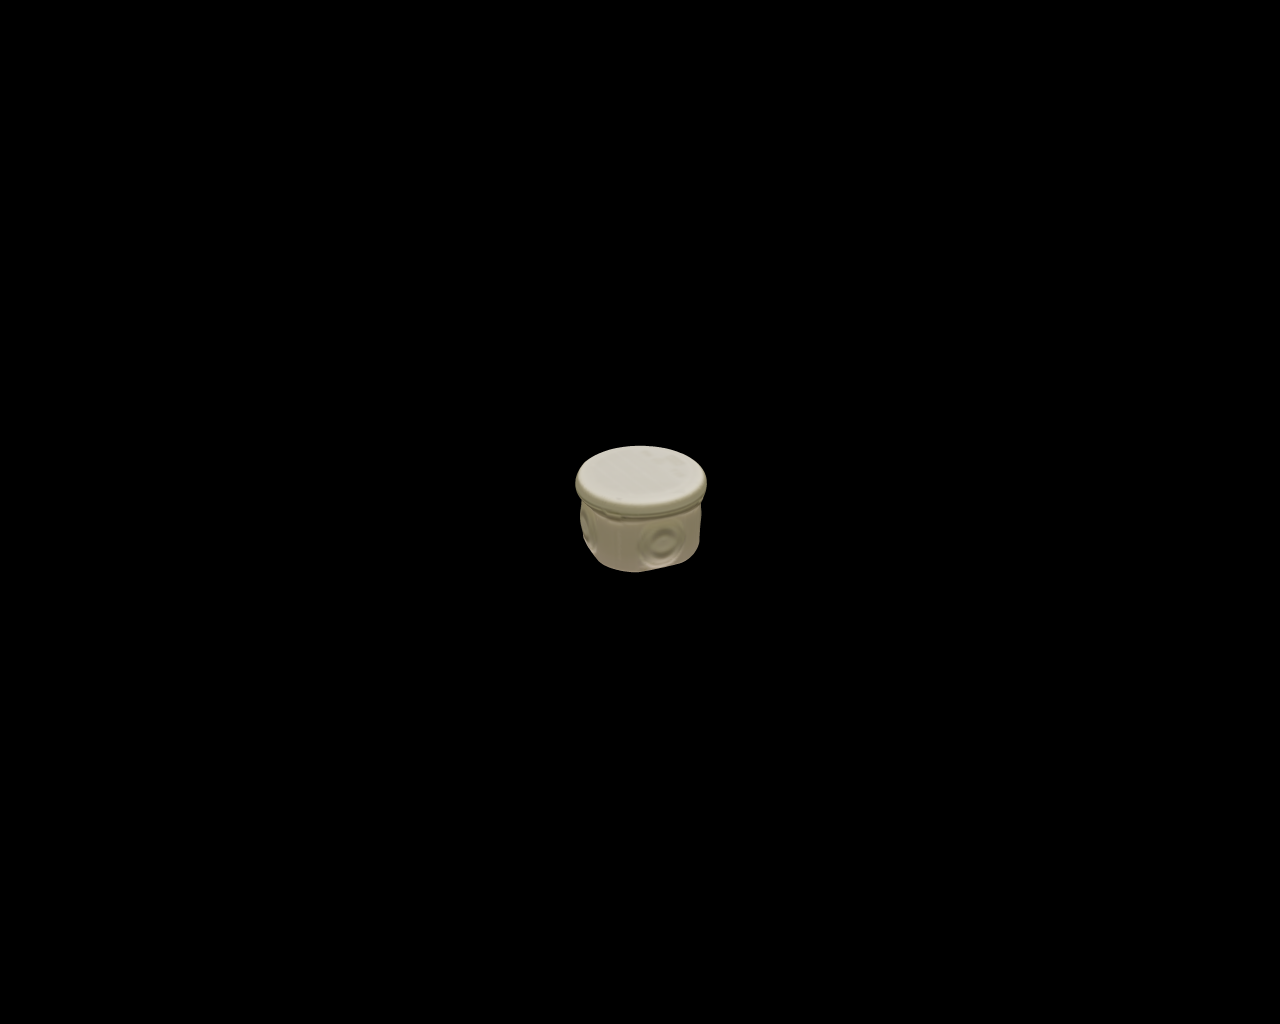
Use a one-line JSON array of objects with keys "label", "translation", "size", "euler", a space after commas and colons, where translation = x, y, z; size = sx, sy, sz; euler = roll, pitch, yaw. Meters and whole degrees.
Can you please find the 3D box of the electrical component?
[{"label": "electrical component", "translation": [0.001, -0.003, 0.650], "size": [0.080, 0.050, 0.080], "euler": [0, 30, 0]}]
